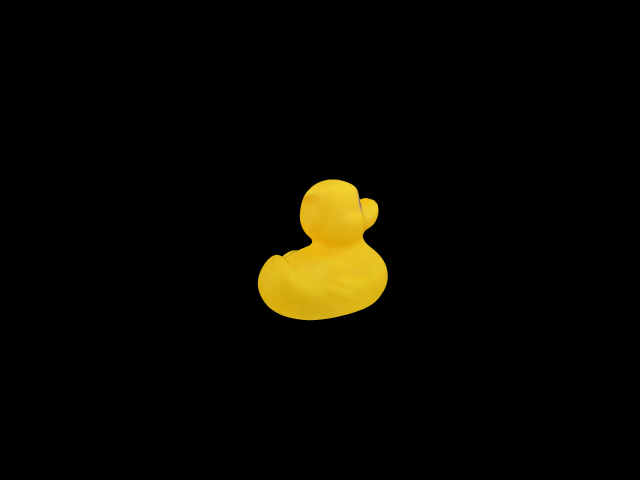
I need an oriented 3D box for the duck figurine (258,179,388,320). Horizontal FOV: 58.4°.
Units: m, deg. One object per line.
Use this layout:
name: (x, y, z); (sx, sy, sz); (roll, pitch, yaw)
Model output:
duck figurine: (0.004, 0.001, 0.400); (0.105, 0.086, 0.077); (-17, 27, -38)
